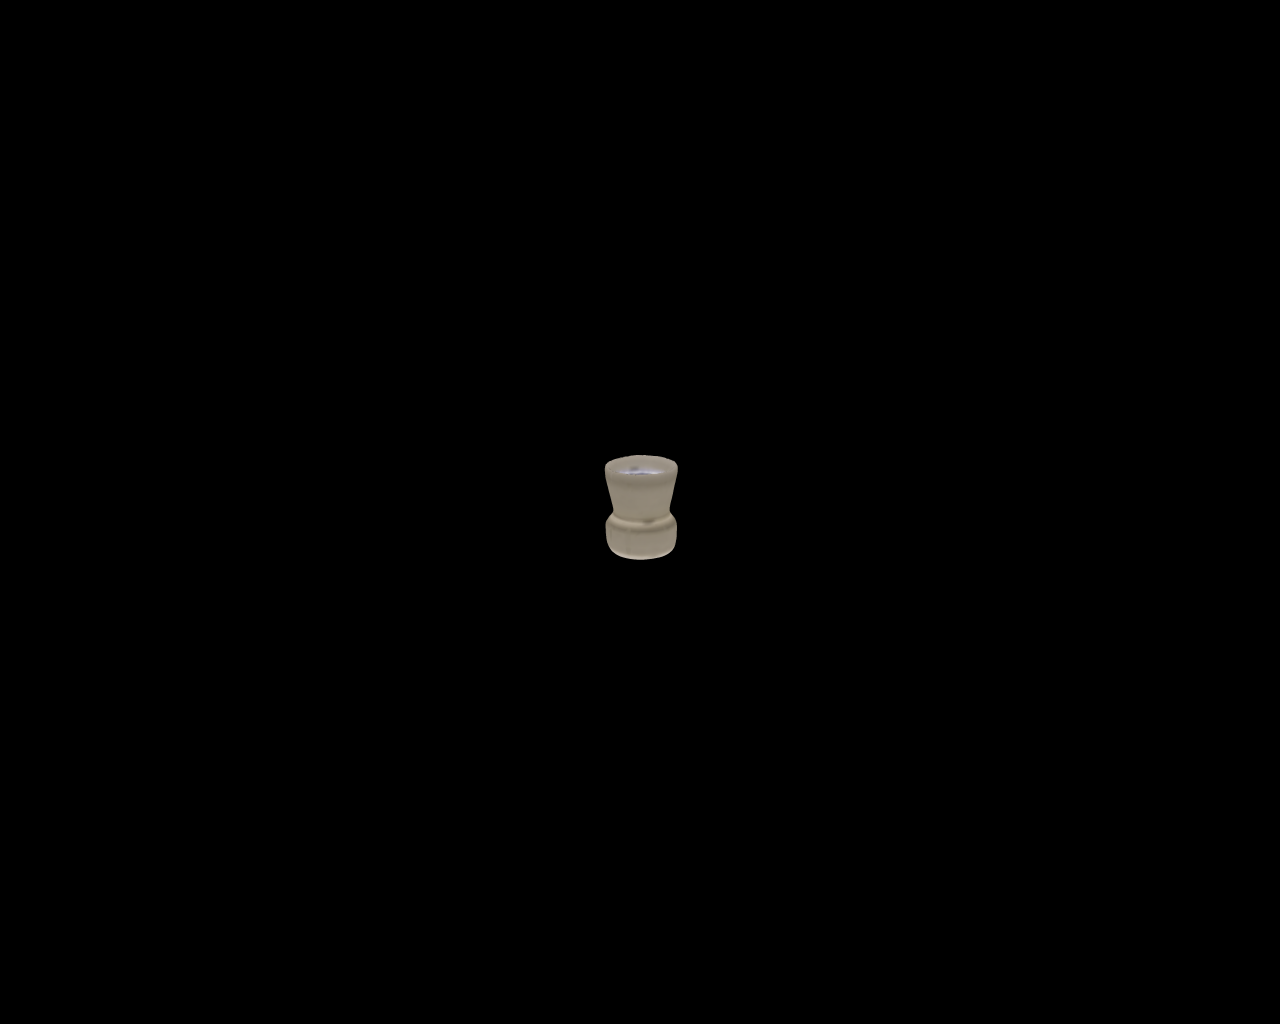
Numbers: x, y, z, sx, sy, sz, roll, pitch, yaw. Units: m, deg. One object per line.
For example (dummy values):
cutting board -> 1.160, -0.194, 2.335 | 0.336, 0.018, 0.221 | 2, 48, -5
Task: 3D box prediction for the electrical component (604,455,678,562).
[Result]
electrical component -> 0.001, -0.003, 0.650 | 0.045, 0.055, 0.045 | 0, 18, 0
